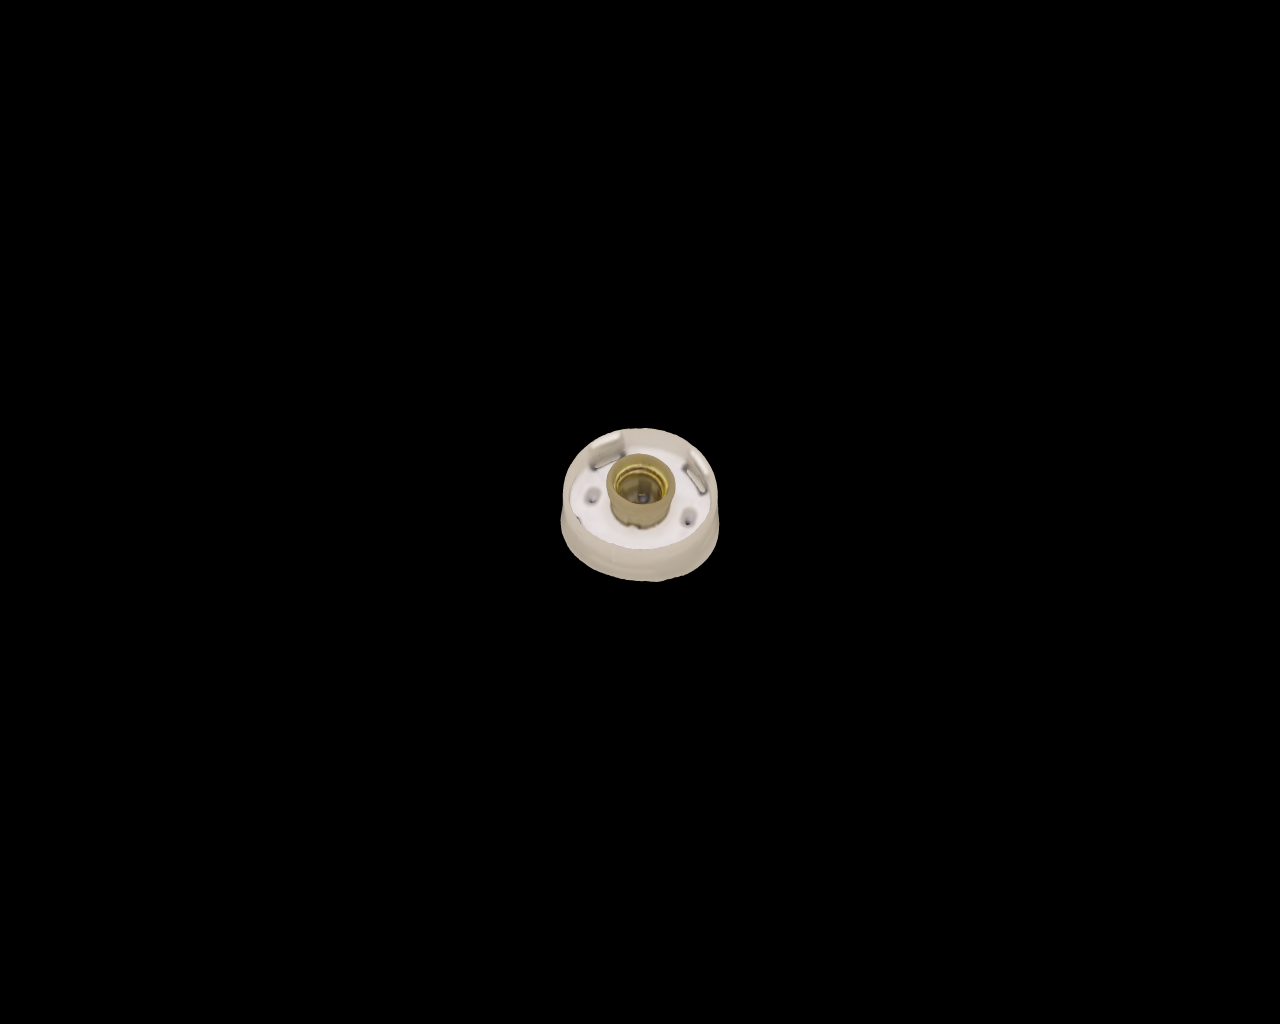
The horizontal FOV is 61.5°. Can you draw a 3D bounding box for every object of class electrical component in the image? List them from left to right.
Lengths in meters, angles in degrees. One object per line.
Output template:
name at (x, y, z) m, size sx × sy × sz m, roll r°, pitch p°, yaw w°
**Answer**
electrical component at (0.001, -0.003, 0.650) m, size 0.099 × 0.099 × 0.064 m, roll 0°, pitch -33°, yaw 0°
